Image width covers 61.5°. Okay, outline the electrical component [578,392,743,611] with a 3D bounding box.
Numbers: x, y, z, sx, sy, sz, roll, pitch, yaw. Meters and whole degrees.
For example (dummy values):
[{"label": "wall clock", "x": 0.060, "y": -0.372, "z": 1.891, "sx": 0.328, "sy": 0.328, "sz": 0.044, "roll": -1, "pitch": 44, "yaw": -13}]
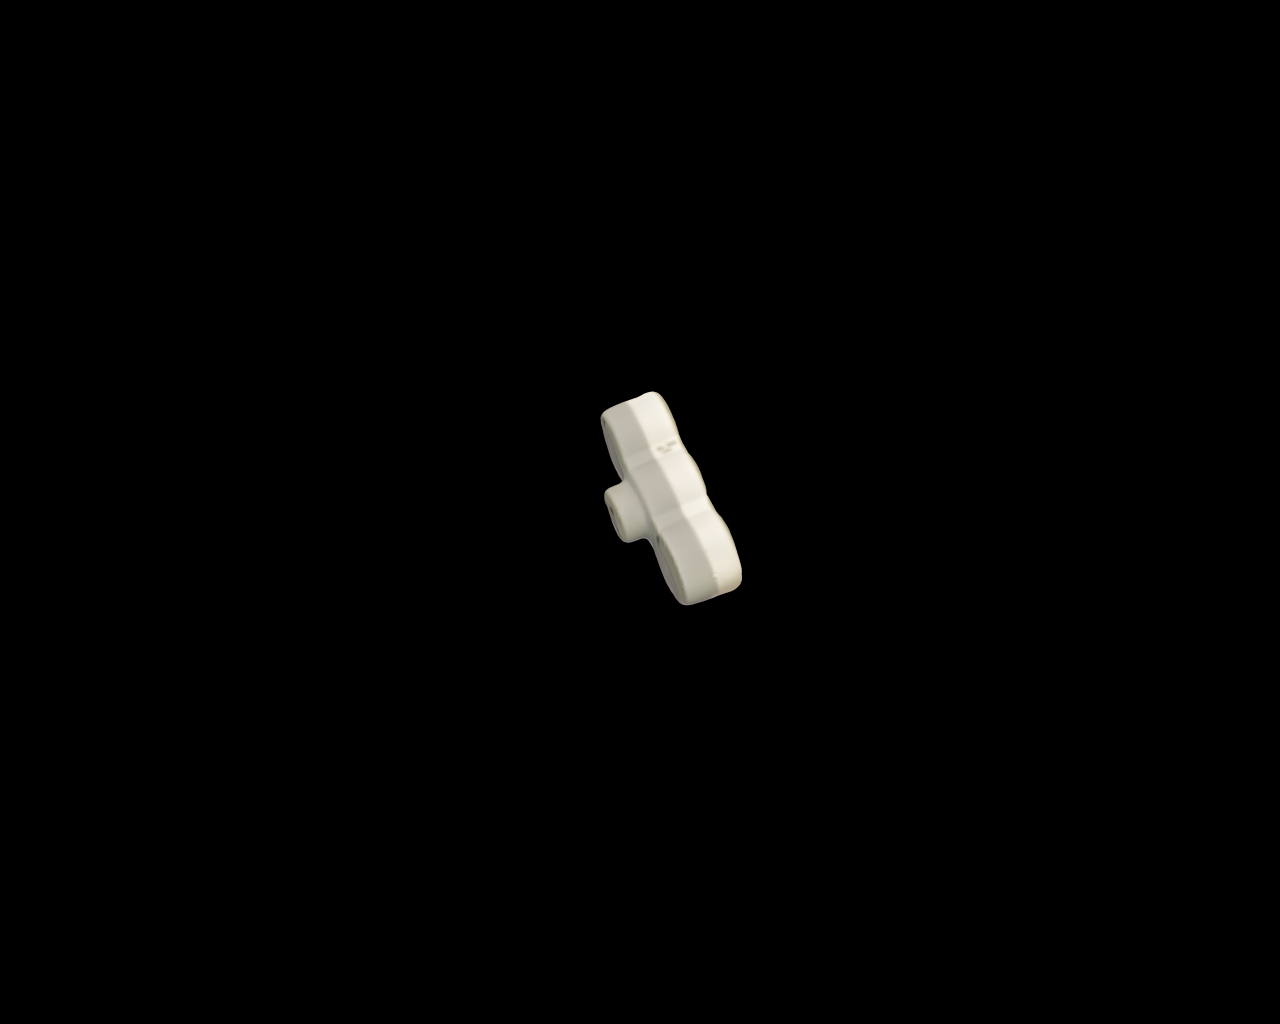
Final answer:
[{"label": "electrical component", "x": 0.001, "y": -0.003, "z": 0.650, "sx": 0.074, "sy": 0.138, "sz": 0.052, "roll": -20, "pitch": -24, "yaw": -9}]
